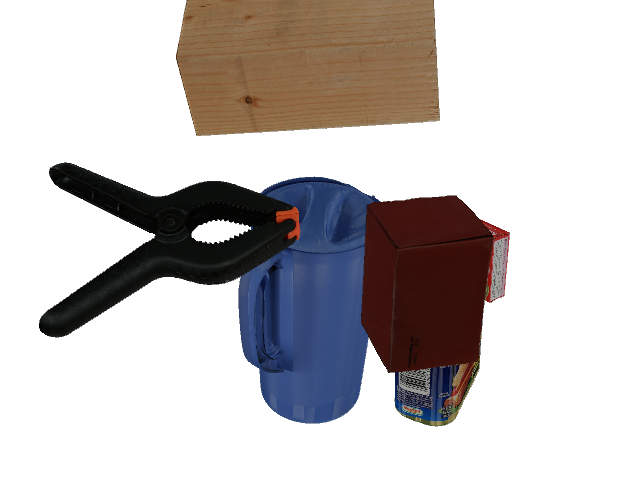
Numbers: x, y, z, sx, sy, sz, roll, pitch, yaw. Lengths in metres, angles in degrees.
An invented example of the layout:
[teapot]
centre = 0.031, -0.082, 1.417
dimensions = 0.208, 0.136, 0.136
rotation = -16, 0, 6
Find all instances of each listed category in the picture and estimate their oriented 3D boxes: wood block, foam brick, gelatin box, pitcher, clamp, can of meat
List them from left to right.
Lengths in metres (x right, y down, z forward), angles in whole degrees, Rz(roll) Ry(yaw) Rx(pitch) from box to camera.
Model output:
[clamp]
centre = -0.123, -0.012, 0.850
dimensions = 0.210, 0.164, 0.036
rotation = -11, -36, -6
[pitcher]
centre = -0.013, 0.071, 1.080
dimensions = 0.149, 0.243, 0.145
rotation = -3, 35, -8
[wood block]
centre = -0.006, -0.153, 0.891
dimensions = 0.206, 0.090, 0.091
rotation = -3, -42, 6
[foam brick]
centre = 0.054, 0.022, 0.558
dimensions = 0.053, 0.078, 0.051
rotation = -5, 31, -14
[can of meat]
centre = 0.096, 0.087, 0.860
dimensions = 0.057, 0.084, 0.102
rotation = 12, 34, 21
[gelatin box]
centre = 0.189, 0.020, 1.284
dimensions = 0.030, 0.089, 0.073
rotation = -20, 33, -32
